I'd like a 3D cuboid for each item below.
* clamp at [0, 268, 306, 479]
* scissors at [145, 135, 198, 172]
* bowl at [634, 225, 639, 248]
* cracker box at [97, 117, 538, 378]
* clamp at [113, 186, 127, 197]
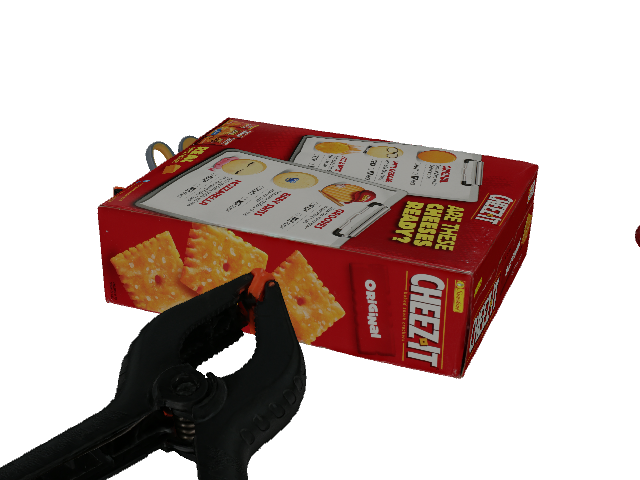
[{"bbox_3d":[-0.047,0.078,0.431,0.120,0.039,0.171,25,48,18],"label":"clamp"},{"bbox_3d":[-0.126,-0.039,1.239,0.016,0.201,0.096,-25,19,43],"label":"scissors"},{"bbox_3d":[0.419,0.025,1.147,0.162,0.055,0.162,-1,25,0],"label":"bowl"},{"bbox_3d":[0.004,-0.004,0.628,0.214,0.072,0.164,11,27,19],"label":"cracker box"},{"bbox_3d":[-0.078,-0.013,0.828,0.210,0.036,0.164,8,13,18],"label":"clamp"}]
